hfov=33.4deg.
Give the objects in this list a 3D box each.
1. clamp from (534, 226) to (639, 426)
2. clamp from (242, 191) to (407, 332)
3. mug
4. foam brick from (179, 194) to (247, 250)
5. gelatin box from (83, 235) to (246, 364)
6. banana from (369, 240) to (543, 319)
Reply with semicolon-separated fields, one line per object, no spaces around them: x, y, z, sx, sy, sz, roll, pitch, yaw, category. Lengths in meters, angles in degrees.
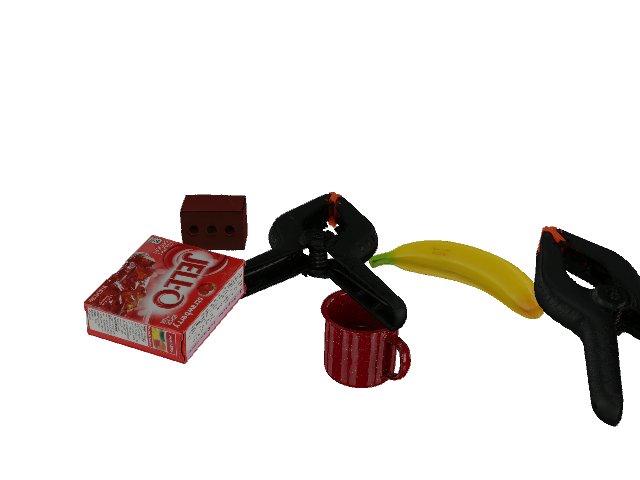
0.214;0.052;0.747;0.120;0.039;0.171;-3;45;-19;clamp
0.007;0.015;0.893;0.165;0.036;0.209;9;27;13;clamp
0.054;0.115;1.188;0.117;0.081;0.093;26;37;36;mug
-0.129;-0.022;1.301;0.078;0.053;0.051;0;27;2;foam brick
-0.100;0.036;0.700;0.073;0.030;0.089;15;36;19;gelatin box
0.143;0.034;1.037;0.198;0.037;0.069;15;44;40;banana
